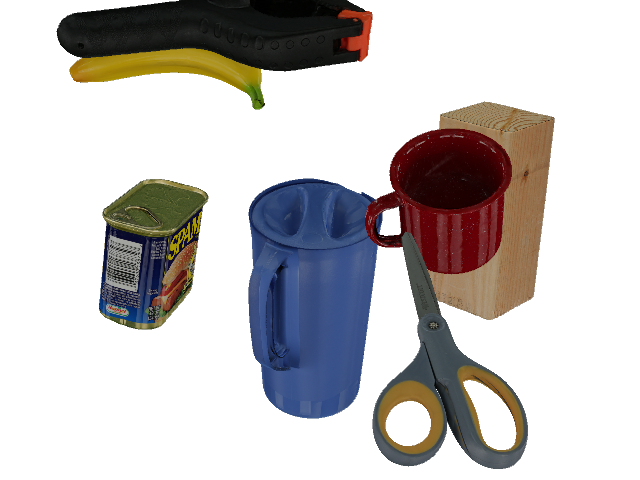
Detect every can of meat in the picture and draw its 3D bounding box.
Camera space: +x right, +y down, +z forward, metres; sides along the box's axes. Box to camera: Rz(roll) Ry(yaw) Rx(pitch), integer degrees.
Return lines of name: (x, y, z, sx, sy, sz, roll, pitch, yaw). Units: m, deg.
can of meat: (-0.129, 0.010, 0.820, 0.057, 0.084, 0.102, 14, 23, 9)

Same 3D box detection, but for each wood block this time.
wood block: (0.180, -0.033, 1.141, 0.090, 0.206, 0.090, 20, 28, 38)

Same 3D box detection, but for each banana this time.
banana: (-0.134, -0.165, 0.988, 0.198, 0.037, 0.069, 9, 45, 18)

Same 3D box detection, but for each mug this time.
mug: (0.091, -0.024, 0.839, 0.117, 0.093, 0.081, -18, -41, -8)

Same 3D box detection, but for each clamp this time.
clamp: (-0.060, -0.126, 0.607, 0.171, 0.039, 0.120, 15, 48, 15)

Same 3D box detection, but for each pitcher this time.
pitcher: (-0.014, 0.071, 1.114, 0.149, 0.243, 0.145, -7, 35, -13)

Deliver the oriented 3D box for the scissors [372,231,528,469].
scissors: (0.055, 0.066, 0.658, 0.096, 0.016, 0.202, -16, 42, -15)
